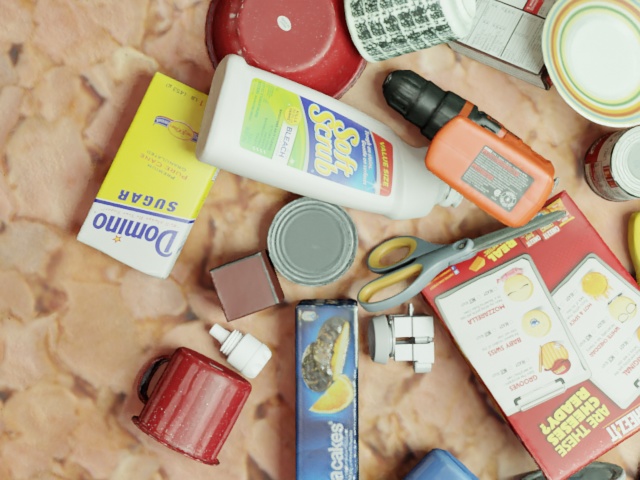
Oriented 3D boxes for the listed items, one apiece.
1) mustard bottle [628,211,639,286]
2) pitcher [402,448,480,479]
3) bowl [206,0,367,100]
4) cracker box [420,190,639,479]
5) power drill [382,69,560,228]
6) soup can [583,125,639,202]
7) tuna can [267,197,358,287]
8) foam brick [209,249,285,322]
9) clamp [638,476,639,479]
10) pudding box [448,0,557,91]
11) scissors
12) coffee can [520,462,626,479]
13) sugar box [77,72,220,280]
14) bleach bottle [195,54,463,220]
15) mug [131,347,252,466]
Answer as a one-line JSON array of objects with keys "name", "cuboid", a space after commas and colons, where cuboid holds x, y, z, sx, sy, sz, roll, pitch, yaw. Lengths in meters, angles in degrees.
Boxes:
[{"name": "mustard bottle", "cuboid": [0.339, 0.068, 1.001, 0.096, 0.058, 0.191, 0, 92, 3]}, {"name": "pitcher", "cuboid": [0.074, 0.319, 0.972, 0.149, 0.145, 0.243, 42, 89, 3]}, {"name": "bowl", "cuboid": [-0.030, -0.199, 1.002, 0.162, 0.055, 0.162, 0, 91, 1]}, {"name": "cracker box", "cuboid": [0.215, 0.089, 0.967, 0.164, 0.072, 0.214, -34, 71, 2]}, {"name": "power drill", "cuboid": [0.132, -0.085, 0.938, 0.184, 0.187, 0.057, 32, 106, -3]}, {"name": "soup can", "cuboid": [0.286, -0.069, 0.976, 0.068, 0.102, 0.068, 0, 91, 1]}, {"name": "tuna can", "cuboid": [-0.007, 0.001, 1.016, 0.086, 0.034, 0.086, 0, 91, 1]}, {"name": "foam brick", "cuboid": [-0.067, 0.041, 0.997, 0.051, 0.078, 0.053, -20, 89, 2]}, {"name": "clamp", "cuboid": [0.375, 0.217, 1.014, 0.120, 0.039, 0.171, 43, 95, 6]}, {"name": "pudding box", "cuboid": [0.182, -0.202, 0.986, 0.114, 0.039, 0.090, 30, 93, 30]}, {"name": "scissors", "cuboid": [0.121, 0.002, 0.980, 0.202, 0.096, 0.016, -30, 122, 9]}, {"name": "coffee can", "cuboid": [0.244, 0.288, 0.984, 0.103, 0.103, 0.140, -13, 91, 1]}, {"name": "sugar box", "cuboid": [-0.150, -0.060, 1.011, 0.093, 0.048, 0.176, 25, 90, -1]}, {"name": "bleach bottle", "cuboid": [0.018, -0.085, 0.982, 0.250, 0.068, 0.102, 15, 82, -16]}, {"name": "mug", "cuboid": [-0.124, 0.148, 1.002, 0.117, 0.093, 0.081, 26, 85, 37]}]
